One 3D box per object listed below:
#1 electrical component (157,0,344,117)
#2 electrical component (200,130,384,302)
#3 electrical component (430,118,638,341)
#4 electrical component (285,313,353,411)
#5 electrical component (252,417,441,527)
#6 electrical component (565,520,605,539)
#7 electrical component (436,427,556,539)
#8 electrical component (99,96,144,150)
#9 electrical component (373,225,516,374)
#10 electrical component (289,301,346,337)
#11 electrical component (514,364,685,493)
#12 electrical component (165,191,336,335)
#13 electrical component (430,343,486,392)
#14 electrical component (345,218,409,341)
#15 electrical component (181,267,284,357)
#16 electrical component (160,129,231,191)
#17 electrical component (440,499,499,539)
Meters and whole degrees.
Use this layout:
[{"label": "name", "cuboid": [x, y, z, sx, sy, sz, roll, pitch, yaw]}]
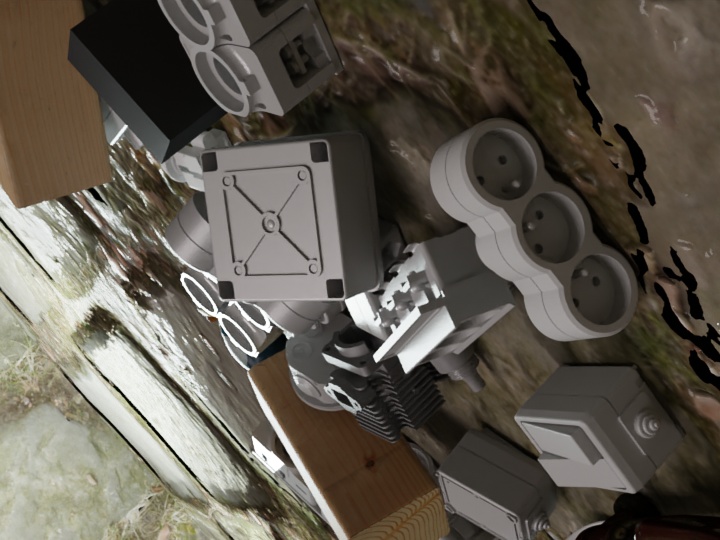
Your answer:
[{"label": "electrical component", "cuboid": [-0.085, -0.174, 0.661, 0.089, 0.062, 0.150, 23, 147, 47]}, {"label": "electrical component", "cuboid": [-0.046, -0.035, 0.730, 0.109, 0.056, 0.108, -1, 100, 31]}, {"label": "electrical component", "cuboid": [0.090, -0.018, 0.610, 0.138, 0.052, 0.074, 51, 158, -9]}, {"label": "electrical component", "cuboid": [-0.025, 0.079, 0.948, 0.080, 0.080, 0.051, 36, 159, 27]}, {"label": "electrical component", "cuboid": [-0.008, 0.198, 1.086, 0.186, 0.105, 0.060, 39, 156, 21]}, {"label": "electrical component", "cuboid": [0.191, 0.252, 0.824, 0.099, 0.099, 0.064, 14, 147, 54]}, {"label": "electrical component", "cuboid": [0.121, 0.181, 0.887, 0.096, 0.061, 0.061, 25, 149, 33]}, {"label": "electrical component", "cuboid": [-0.196, -0.132, 0.957, 0.075, 0.047, 0.083, 51, 158, -9]}, {"label": "electrical component", "cuboid": [0.053, 0.020, 0.726, 0.063, 0.079, 0.121, 67, 161, 13]}, {"label": "electrical component", "cuboid": [-0.039, 0.033, 0.924, 0.035, 0.061, 0.035, 39, 157, 20]}, {"label": "electrical component", "cuboid": [0.153, 0.102, 0.686, 0.061, 0.061, 0.096, 53, 158, -12]}, {"label": "electrical component", "cuboid": [-0.072, -0.016, 0.822, 0.138, 0.073, 0.052, 36, -157, -19]}, {"label": "electrical component", "cuboid": [0.073, 0.066, 0.811, 0.061, 0.035, 0.035, 51, 158, -14]}, {"label": "electrical component", "cuboid": [0.000, 0.000, 0.816, 0.076, 0.047, 0.083, 25, 149, 44]}, {"label": "electrical component", "cuboid": [-0.107, 0.010, 1.014, 0.105, 0.060, 0.186, 46, 158, 5]}, {"label": "electrical component", "cuboid": [-0.138, -0.095, 0.915, 0.055, 0.048, 0.066, 19, 145, 37]}, {"label": "electrical component", "cuboid": [0.099, 0.260, 1.057, 0.057, 0.058, 0.078, 41, 158, 23]}]
